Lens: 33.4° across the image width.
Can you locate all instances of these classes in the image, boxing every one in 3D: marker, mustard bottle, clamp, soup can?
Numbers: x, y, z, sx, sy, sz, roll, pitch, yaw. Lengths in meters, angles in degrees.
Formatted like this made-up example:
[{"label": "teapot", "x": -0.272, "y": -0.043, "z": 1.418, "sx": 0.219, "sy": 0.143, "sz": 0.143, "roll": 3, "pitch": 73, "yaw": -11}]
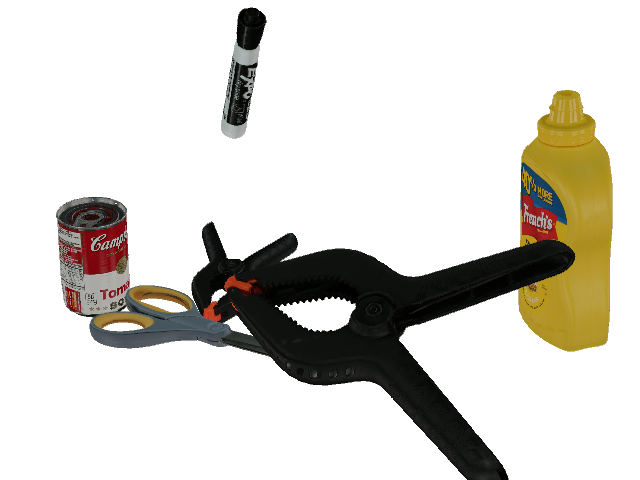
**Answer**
[{"label": "marker", "x": -0.054, "y": -0.116, "z": 0.743, "sx": 0.020, "sy": 0.020, "sz": 0.121, "roll": 0, "pitch": -33, "yaw": -12}, {"label": "mustard bottle", "x": 0.183, "y": -0.019, "z": 0.802, "sx": 0.058, "sy": 0.192, "sz": 0.096, "roll": -9, "pitch": 27, "yaw": -9}, {"label": "clamp", "x": -0.093, "y": 0.037, "z": 1.256, "sx": 0.120, "sy": 0.039, "sz": 0.171, "roll": -2, "pitch": 40, "yaw": 9}, {"label": "clamp", "x": 0.044, "y": 0.045, "z": 0.648, "sx": 0.210, "sy": 0.164, "sz": 0.036, "roll": 17, "pitch": -33, "yaw": 26}, {"label": "soup can", "x": -0.225, "y": 0.017, "z": 1.062, "sx": 0.068, "sy": 0.102, "sz": 0.068, "roll": 2, "pitch": 28, "yaw": -1}]

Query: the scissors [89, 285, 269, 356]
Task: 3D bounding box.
[{"label": "scissors", "x": -0.098, "y": 0.075, "z": 0.807, "sx": 0.096, "sy": 0.016, "sz": 0.202, "roll": -21, "pitch": 29, "yaw": -37}]
